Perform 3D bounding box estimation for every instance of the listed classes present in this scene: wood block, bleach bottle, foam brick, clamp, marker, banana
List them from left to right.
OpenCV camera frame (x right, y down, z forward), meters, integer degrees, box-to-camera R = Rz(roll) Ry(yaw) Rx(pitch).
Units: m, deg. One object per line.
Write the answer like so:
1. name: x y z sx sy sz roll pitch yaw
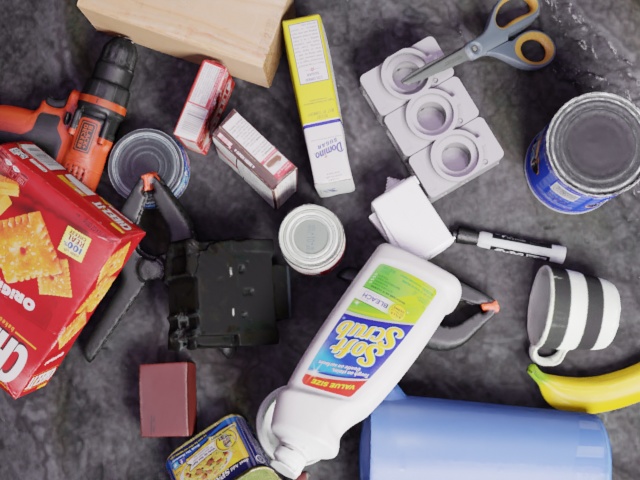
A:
1. clamp: -0.165 0.034 1.130 0.164 0.036 0.210 5 99 1
2. foam brick: -0.160 0.168 1.124 0.053 0.051 0.078 -2 84 4
3. wood block: -0.139 -0.246 1.142 0.206 0.091 0.090 19 86 5
4. bleach bottle: 0.036 0.123 1.028 0.103 0.068 0.250 28 61 13
5. clamp: 0.099 0.072 1.128 0.171 0.039 0.120 -16 89 -2
6. marker: 0.201 0.005 1.138 0.121 0.020 0.020 11 85 4
7. banana: 0.312 0.143 1.100 0.197 0.069 0.037 -11 41 -4

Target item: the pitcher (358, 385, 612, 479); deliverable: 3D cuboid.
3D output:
1. pitcher: 0.159 0.234 1.070 0.243 0.149 0.145 3 45 0

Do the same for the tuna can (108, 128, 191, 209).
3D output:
1. tuna can: -0.185 -0.078 1.157 0.086 0.034 0.086 0 85 4

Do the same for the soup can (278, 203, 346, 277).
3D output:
1. soup can: -0.007 0.001 1.106 0.068 0.102 0.068 0 84 2

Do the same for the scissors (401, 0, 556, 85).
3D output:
1. scissors: 0.177 -0.189 1.123 0.096 0.016 0.201 48 65 -6

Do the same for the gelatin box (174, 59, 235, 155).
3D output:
1. gelatin box: -0.122 -0.141 1.140 0.030 0.073 0.089 22 86 4

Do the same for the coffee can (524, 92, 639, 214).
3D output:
1. coffee can: 0.269 -0.085 1.081 0.103 0.140 0.103 0 85 3

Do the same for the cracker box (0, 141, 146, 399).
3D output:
1. cracker box: -0.308 0.030 1.104 0.164 0.072 0.214 38 105 8

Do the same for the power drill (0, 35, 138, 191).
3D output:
1. power drill: -0.304 -0.154 1.158 0.187 0.057 0.184 18 86 4

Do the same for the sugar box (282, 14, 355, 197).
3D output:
1. sugar box: -0.001 -0.138 1.124 0.048 0.093 0.176 -9 84 3

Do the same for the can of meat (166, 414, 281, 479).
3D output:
1. can of meat: -0.101 0.240 1.094 0.102 0.057 0.084 -33 44 -1

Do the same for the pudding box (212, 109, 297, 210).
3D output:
1. pudding box: -0.066 -0.081 1.112 0.090 0.113 0.039 42 85 5
